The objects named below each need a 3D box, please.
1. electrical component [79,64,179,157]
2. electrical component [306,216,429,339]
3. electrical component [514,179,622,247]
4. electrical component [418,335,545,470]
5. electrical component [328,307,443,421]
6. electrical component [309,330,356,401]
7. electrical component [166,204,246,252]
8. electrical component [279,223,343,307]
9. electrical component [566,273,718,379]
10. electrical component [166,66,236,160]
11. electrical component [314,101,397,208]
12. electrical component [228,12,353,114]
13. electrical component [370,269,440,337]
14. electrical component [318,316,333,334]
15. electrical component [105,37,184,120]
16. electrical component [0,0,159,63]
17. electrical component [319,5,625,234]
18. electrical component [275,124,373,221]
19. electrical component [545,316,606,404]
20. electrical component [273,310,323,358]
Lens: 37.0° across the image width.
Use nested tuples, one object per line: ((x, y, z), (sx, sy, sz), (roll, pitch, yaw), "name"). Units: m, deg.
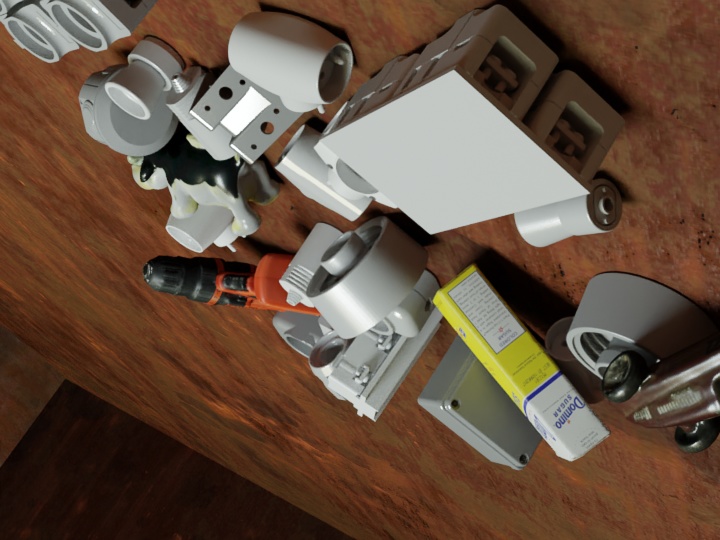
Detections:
((-0.205, -0.143, 0.952), (0.051, 0.080, 0.080), (19, 158, 49), "electrical component")
((0.000, 0.000, 0.940), (0.060, 0.108, 0.108), (45, 159, -16), "electrical component")
((0.140, -0.040, 0.714), (0.044, 0.044, 0.065), (42, 154, -25), "electrical component")
((0.128, 0.110, 0.996), (0.109, 0.108, 0.056), (40, 163, -19), "electrical component")
((0.024, 0.078, 1.065), (0.063, 0.121, 0.078), (33, 161, 9), "electrical component")
((-0.016, 0.099, 1.124), (0.078, 0.058, 0.057), (3, 143, 51), "electrical component")
((-0.145, -0.050, 1.086), (0.044, 0.077, 0.079), (12, 153, 47), "electrical component")
((-0.046, -0.001, 1.043), (0.043, 0.081, 0.043), (29, 161, 11), "electrical component")
((0.208, 0.058, 0.812), (0.108, 0.060, 0.108), (29, 161, 11), "electrical component")
((-0.131, -0.135, 0.907), (0.043, 0.043, 0.081), (14, 154, 44), "electrical component")
((0.000, -0.078, 0.818), (0.077, 0.044, 0.079), (36, 143, -9), "electrical component")
((-0.044, -0.138, 0.760), (0.077, 0.043, 0.079), (23, 159, 25), "electrical component")
((0.022, 0.022, 1.026), (0.095, 0.059, 0.053), (23, 159, 28), "electrical component")
((0.007, 0.068, 1.176), (0.089, 0.050, 0.055), (26, 159, 21), "electrical component")
((-0.180, -0.161, 0.902), (0.045, 0.055, 0.045), (29, 161, 11), "electrical component")
((-0.242, -0.225, 0.837), (0.105, 0.060, 0.186), (44, 158, -30), "electrical component")
((0.066, -0.089, 0.678), (0.105, 0.060, 0.186), (39, 160, -17), "electrical component")
((-0.030, -0.078, 0.887), (0.077, 0.043, 0.079), (34, 170, -13), "electrical component")
((0.202, 0.082, 0.906), (0.079, 0.044, 0.077), (18, 156, 36), "electrical component")
((-0.051, 0.068, 1.254), (0.095, 0.059, 0.053), (23, 159, 27), "electrical component")
